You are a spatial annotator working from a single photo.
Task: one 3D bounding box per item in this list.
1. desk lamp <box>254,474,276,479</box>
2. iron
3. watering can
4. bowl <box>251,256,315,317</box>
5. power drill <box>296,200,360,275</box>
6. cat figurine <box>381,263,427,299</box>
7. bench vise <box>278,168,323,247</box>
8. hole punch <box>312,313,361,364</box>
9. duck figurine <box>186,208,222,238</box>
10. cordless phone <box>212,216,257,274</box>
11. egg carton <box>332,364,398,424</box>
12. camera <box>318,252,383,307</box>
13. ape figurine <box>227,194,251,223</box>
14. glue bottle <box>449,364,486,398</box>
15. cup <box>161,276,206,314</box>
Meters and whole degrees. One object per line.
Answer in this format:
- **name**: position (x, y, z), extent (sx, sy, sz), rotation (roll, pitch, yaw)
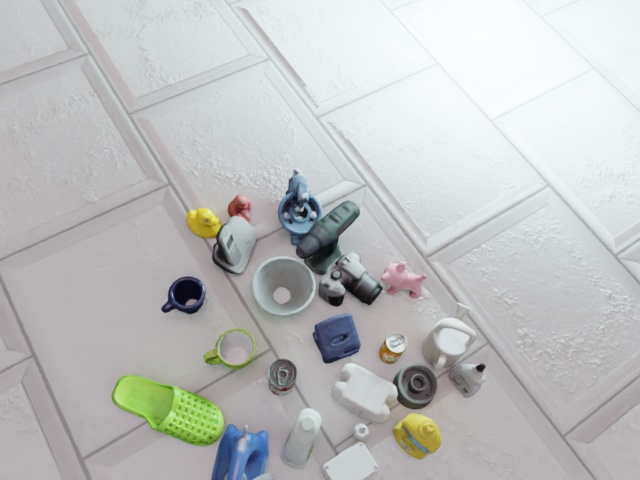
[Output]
- **desk lamp**: position (-0.093, 0.597, 1.174), extent (0.118, 0.213, 0.203), rotation (-35, 71, -21)
- **iron**: position (-0.184, 0.531, 1.239), extent (0.118, 0.141, 0.258), rotation (10, 62, -1)
- **watering can**: position (0.323, 0.237, 1.417), extent (0.101, 0.194, 0.173), rotation (6, 62, -3)
- **bowl**: position (-0.097, 0.131, 1.493), extent (0.167, 0.075, 0.167), rotation (3, 63, -5)
- **power drill**: position (0.014, 0.005, 1.494), extent (0.075, 0.208, 0.230), rotation (37, 65, 13)
- **cat figurine**: position (0.220, 0.100, 1.520), extent (0.128, 0.118, 0.067), rotation (7, 62, -3)
- **bench vise**: position (-0.065, -0.112, 1.540), extent (0.122, 0.220, 0.207), rotation (-18, 66, -15)
- **hole punch**: position (0.046, 0.247, 1.439), extent (0.109, 0.091, 0.101), rotation (-18, 66, -15)
- **duck figurine**: position (-0.317, -0.058, 1.559), extent (0.104, 0.086, 0.077), rotation (26, 63, 8)
- **cordless phone**: position (-0.224, -0.008, 1.488), extent (0.094, 0.185, 0.147), rotation (16, 62, 2)
- **egg carton**: position (0.108, 0.374, 1.393), extent (0.150, 0.069, 0.107), rotation (26, 63, 7)
- **camera**: position (0.087, 0.116, 1.506), extent (0.136, 0.101, 0.143), rotation (38, 65, 13)
- **ape figurine**: position (-0.219, -0.092, 1.584), extent (0.076, 0.092, 0.078), rotation (34, 64, 11)
- **glue bottle**: position (0.367, 0.329, 1.387), extent (0.037, 0.173, 0.078), rotation (-30, 69, -19)
- **cup**: position (-0.341, 0.157, 1.440), extent (0.118, 0.095, 0.091), rotation (-35, 71, -21)
